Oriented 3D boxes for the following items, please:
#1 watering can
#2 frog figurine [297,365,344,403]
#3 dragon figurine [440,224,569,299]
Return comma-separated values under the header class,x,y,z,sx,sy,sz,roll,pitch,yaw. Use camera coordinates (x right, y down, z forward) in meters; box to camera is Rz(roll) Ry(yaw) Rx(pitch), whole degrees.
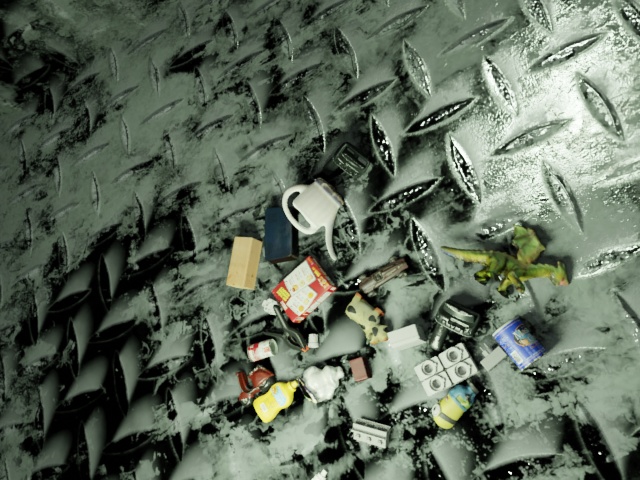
class,x,y,z,sx,sy,sz,roll,pitch,yaw
watering can,0.006,-0.105,2.085,0.224,0.103,0.350,-44,80,-1
frog figurine,0.008,0.520,1.909,0.161,0.119,0.139,-30,50,-25
dragon figurine,0.646,0.052,1.765,0.415,0.120,0.245,35,74,27
